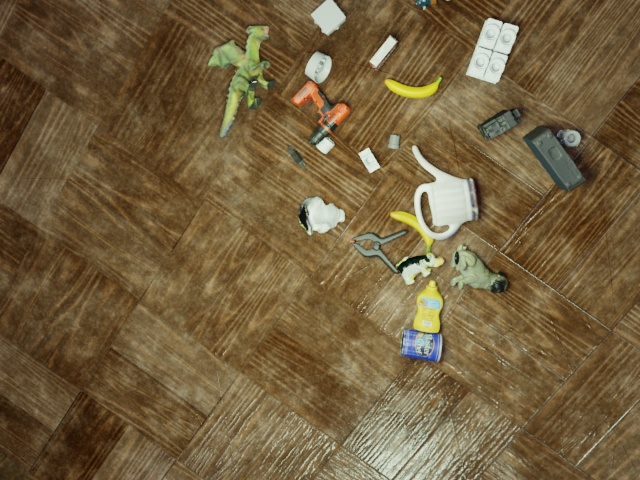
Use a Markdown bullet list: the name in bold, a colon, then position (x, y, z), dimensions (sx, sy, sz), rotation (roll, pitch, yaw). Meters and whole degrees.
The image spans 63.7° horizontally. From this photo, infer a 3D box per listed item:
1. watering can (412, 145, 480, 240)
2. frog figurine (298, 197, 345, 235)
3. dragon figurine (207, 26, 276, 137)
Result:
- **watering can**: position (0.440, -0.173, 1.811), dimensions (0.224, 0.105, 0.345), rotation (-8, 98, 8)
- **frog figurine**: position (0.006, -0.095, 1.897), dimensions (0.160, 0.122, 0.137), rotation (-17, 90, -26)
- **dragon figurine**: position (-0.305, -0.596, 1.856), dimensions (0.245, 0.122, 0.407), rotation (45, 101, 16)
